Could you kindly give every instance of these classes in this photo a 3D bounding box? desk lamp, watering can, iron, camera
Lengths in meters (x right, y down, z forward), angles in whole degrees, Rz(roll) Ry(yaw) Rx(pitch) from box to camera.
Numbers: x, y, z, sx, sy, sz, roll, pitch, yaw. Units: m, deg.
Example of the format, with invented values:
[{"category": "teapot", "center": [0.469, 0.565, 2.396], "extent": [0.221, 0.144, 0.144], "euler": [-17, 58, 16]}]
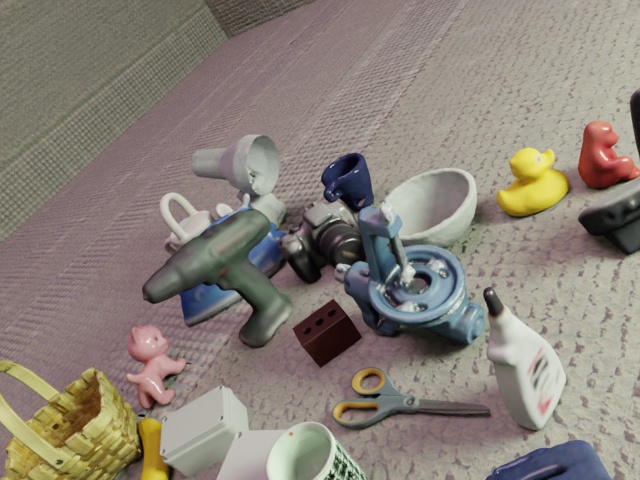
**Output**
[{"category": "desk lamp", "center": [-0.158, -0.109, 1.186], "extent": [0.202, 0.214, 0.118], "euler": [-9, 38, 37]}, {"category": "watering can", "center": [-0.248, -0.019, 1.164], "extent": [0.173, 0.194, 0.100], "euler": [-32, 30, 3]}, {"category": "iron", "center": [-0.188, 0.035, 1.079], "extent": [0.258, 0.142, 0.118], "euler": [-40, 30, -10]}, {"category": "camera", "center": [0.009, 0.003, 0.972], "extent": [0.143, 0.101, 0.136], "euler": [-37, 30, -4]}]

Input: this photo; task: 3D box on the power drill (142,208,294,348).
[{"category": "power drill", "center": [-0.142, 0.070, 0.914], "extent": [0.075, 0.209, 0.230], "euler": [5, 48, 48]}]

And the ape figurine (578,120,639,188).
[{"category": "ape figurine", "center": [0.390, -0.123, 0.789], "extent": [0.076, 0.092, 0.078], "euler": [-16, 34, 29]}]

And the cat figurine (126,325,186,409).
[{"category": "cat figurine", "center": [-0.291, 0.200, 0.964], "extent": [0.067, 0.118, 0.128], "euler": [-22, 32, 20]}]

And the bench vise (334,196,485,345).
[{"category": "bench vise", "center": [0.080, 0.046, 0.720], "extent": [0.206, 0.220, 0.121], "euler": [-10, 38, 35]}]

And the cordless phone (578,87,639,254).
[{"category": "cordless phone", "center": [0.366, -0.090, 0.671], "extent": [0.147, 0.185, 0.094], "euler": [-32, 30, 5]}]

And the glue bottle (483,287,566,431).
[{"category": "glue bottle", "center": [0.193, 0.109, 0.564], "extent": [0.037, 0.173, 0.078], "euler": [3, 46, 46]}]

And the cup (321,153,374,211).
[{"category": "cup", "center": [0.055, -0.093, 1.072], "extent": [0.091, 0.095, 0.118], "euler": [-3, 42, 42]}]

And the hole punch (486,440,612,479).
[{"category": "hole punch", "center": [0.193, 0.221, 0.484], "extent": [0.108, 0.091, 0.101], "euler": [-28, 30, 11]}]

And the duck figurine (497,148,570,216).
[{"category": "duck figurine", "center": [0.302, -0.091, 0.835], "extent": [0.104, 0.086, 0.077], "euler": [-28, 30, 10]}]

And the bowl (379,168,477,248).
[{"category": "bowl", "center": [0.173, -0.033, 0.891], "extent": [0.167, 0.075, 0.167], "euler": [-25, 31, 16]}]
